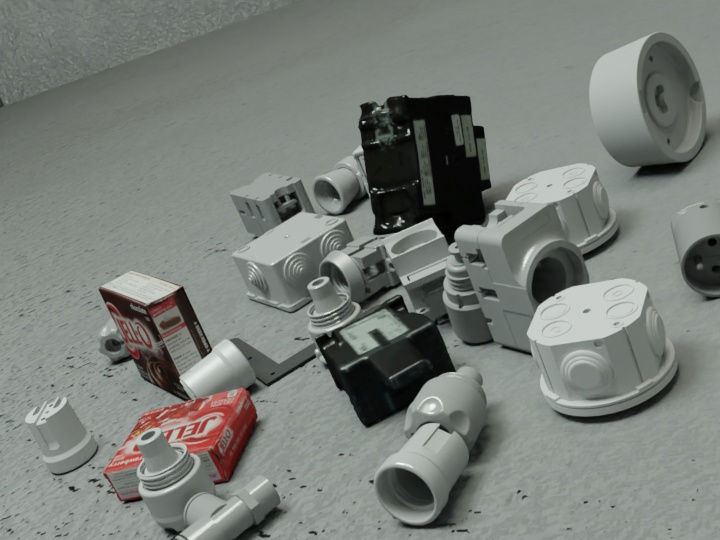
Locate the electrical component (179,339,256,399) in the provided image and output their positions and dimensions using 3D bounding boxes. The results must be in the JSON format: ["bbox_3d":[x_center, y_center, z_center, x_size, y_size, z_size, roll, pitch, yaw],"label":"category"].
[{"bbox_3d":[-0.108,0.081,0.814,0.046,0.040,0.040,-36,24,-18],"label":"electrical component"}]

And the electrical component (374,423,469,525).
[{"bbox_3d":[0.035,0.111,0.592,0.040,0.040,0.046,-8,20,34],"label":"electrical component"}]

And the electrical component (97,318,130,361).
[{"bbox_3d":[-0.219,0.057,0.995,0.035,0.035,0.061,-18,19,13],"label":"electrical component"}]

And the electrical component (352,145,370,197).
[{"bbox_3d":[0.042,-0.109,1.086,0.096,0.061,0.061,-9,25,32],"label":"electrical component"}]

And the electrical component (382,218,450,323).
[{"bbox_3d":[0.051,0.003,0.803,0.042,0.063,0.081,-24,20,1],"label":"electrical component"}]

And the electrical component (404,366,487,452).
[{"bbox_3d":[0.055,0.081,0.637,0.043,0.043,0.062,-10,23,32],"label":"electrical component"}]

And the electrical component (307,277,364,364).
[{"bbox_3d":[-0.019,0.036,0.798,0.048,0.062,0.048,-20,21,8],"label":"electrical component"}]

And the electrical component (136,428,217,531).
[{"bbox_3d":[-0.120,0.129,0.676,0.043,0.062,0.043,-20,21,8],"label":"electrical component"}]

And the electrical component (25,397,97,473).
[{"bbox_3d":[-0.229,0.125,0.822,0.040,0.046,0.040,-20,21,8],"label":"electrical component"}]

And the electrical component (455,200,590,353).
[{"bbox_3d":[0.110,0.005,0.698,0.050,0.089,0.056,-34,23,-25],"label":"electrical component"}]

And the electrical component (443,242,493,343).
[{"bbox_3d":[0.076,0.014,0.737,0.040,0.078,0.040,-14,36,10],"label":"electrical component"}]

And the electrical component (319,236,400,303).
[{"bbox_3d":[0.000,0.000,0.890,0.055,0.048,0.066,-27,20,-32],"label":"electrical component"}]

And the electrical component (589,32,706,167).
[{"bbox_3d":[0.234,-0.137,0.897,0.060,0.108,0.108,-10,24,46],"label":"electrical component"}]

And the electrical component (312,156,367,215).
[{"bbox_3d":[-0.016,-0.090,1.124,0.045,0.045,0.055,0,30,47],"label":"electrical component"}]

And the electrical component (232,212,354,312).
[{"bbox_3d":[-0.057,-0.010,0.968,0.100,0.048,0.100,-33,23,-24],"label":"electrical component"}]

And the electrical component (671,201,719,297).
[{"bbox_3d":[0.228,-0.020,0.701,0.043,0.043,0.081,-16,22,17],"label":"electrical component"}]

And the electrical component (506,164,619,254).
[{"bbox_3d":[0.153,-0.043,0.824,0.080,0.051,0.080,-20,21,8],"label":"electrical component"}]

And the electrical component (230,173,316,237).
[{"bbox_3d":[-0.089,-0.062,1.118,0.050,0.055,0.089,-32,22,-21],"label":"electrical component"}]

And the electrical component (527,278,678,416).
[{"bbox_3d":[0.139,0.045,0.626,0.080,0.051,0.080,-20,21,8],"label":"electrical component"}]
